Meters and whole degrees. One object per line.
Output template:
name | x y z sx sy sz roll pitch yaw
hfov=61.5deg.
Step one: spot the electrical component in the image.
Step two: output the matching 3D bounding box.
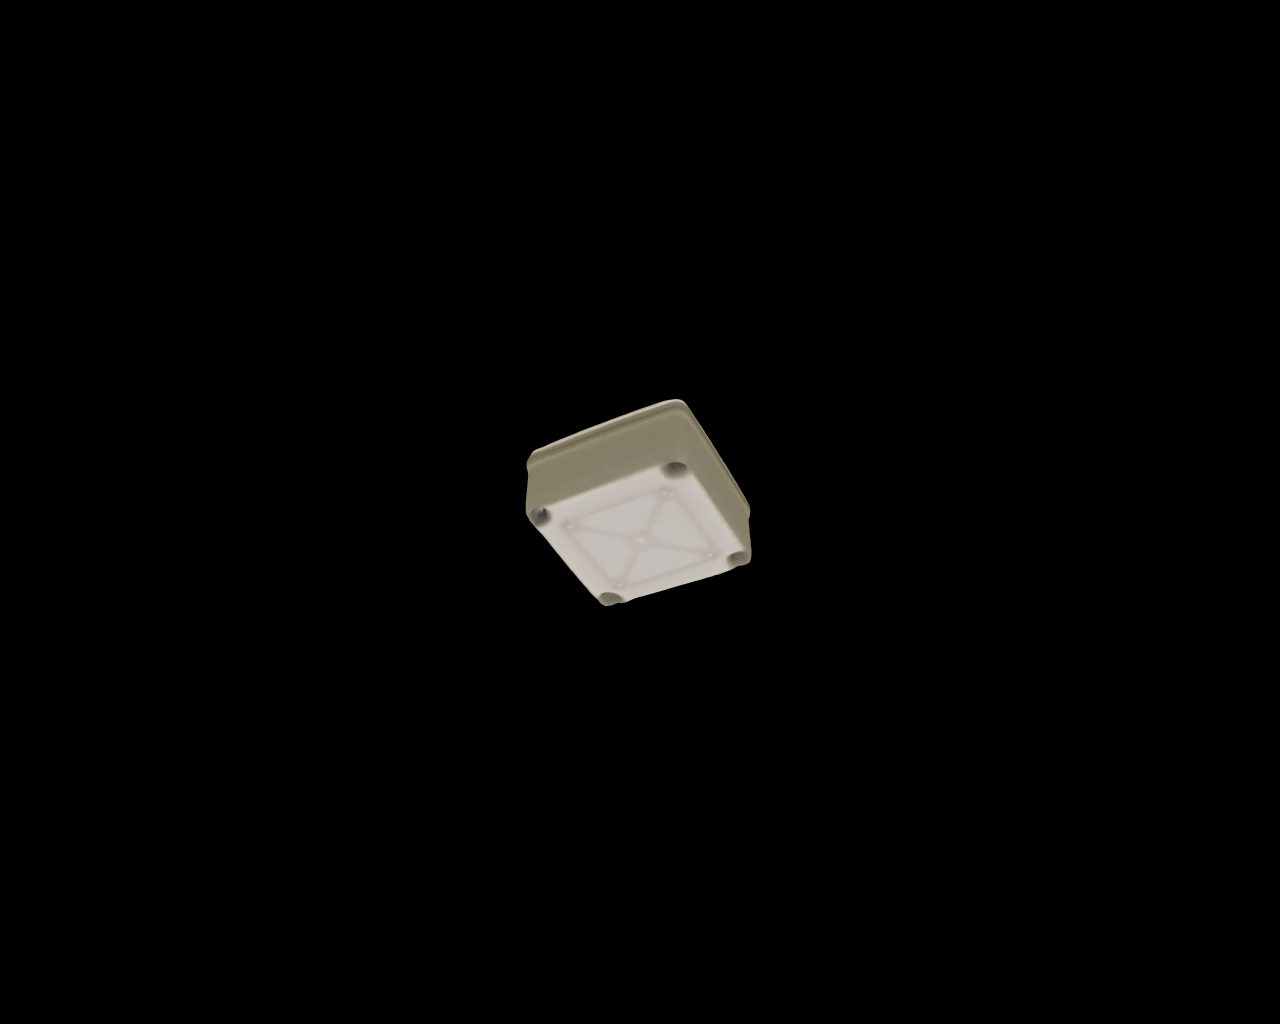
electrical component | 0.001 -0.003 0.650 0.108 0.056 0.108 -19 -46 19
